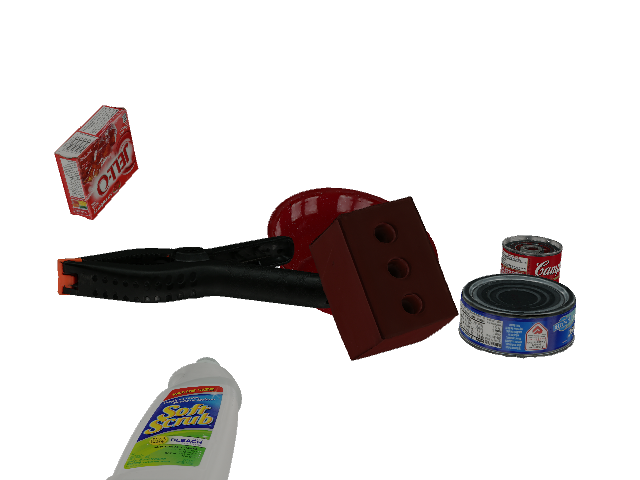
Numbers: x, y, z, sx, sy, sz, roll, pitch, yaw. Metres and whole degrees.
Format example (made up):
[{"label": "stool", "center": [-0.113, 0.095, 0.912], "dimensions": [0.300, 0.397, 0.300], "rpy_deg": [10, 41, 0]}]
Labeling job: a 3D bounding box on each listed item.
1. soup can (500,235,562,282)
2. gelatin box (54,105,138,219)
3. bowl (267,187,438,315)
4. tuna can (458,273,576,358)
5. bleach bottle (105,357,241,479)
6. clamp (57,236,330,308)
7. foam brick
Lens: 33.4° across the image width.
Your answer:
[{"label": "soup can", "center": [0.239, 0.053, 1.228], "dimensions": [0.068, 0.102, 0.068], "rpy_deg": [1, 17, -1]}, {"label": "gelatin box", "center": [-0.212, -0.076, 1.021], "dimensions": [0.030, 0.073, 0.089], "rpy_deg": [13, 43, 20]}, {"label": "bowl", "center": [0.025, 0.022, 0.994], "dimensions": [0.162, 0.055, 0.162], "rpy_deg": [9, 39, -8]}, {"label": "tuna can", "center": [0.147, 0.054, 0.795], "dimensions": [0.086, 0.034, 0.086], "rpy_deg": [0, 19, 0]}, {"label": "bleach bottle", "center": [-0.130, 0.180, 0.994], "dimensions": [0.102, 0.068, 0.250], "rpy_deg": [-1, 22, 2]}, {"label": "clamp", "center": [-0.092, 0.027, 0.820], "dimensions": [0.209, 0.036, 0.165], "rpy_deg": [-3, 11, -21]}, {"label": "foam brick", "center": [0.036, 0.023, 0.626], "dimensions": [0.052, 0.078, 0.051], "rpy_deg": [-15, -13, -26]}]
